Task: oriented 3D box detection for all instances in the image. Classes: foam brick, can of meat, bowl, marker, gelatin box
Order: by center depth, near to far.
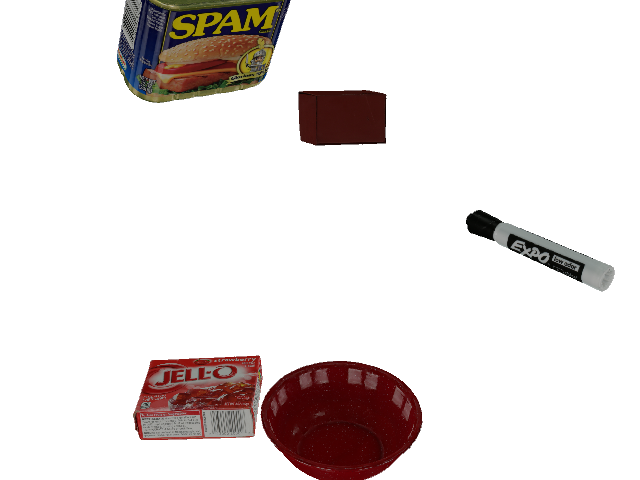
[{"bbox_3d":[-0.072,-0.136,0.659,0.101,0.057,0.084,-12,-31,-27],"label":"can of meat"},{"bbox_3d":[0.155,0.005,0.769,0.121,0.020,0.020,27,18,39],"label":"marker"},{"bbox_3d":[-0.091,0.118,0.812,0.089,0.030,0.073,-2,25,3],"label":"gelatin box"},{"bbox_3d":[0.021,0.193,1.078,0.162,0.055,0.162,0,33,0],"label":"bowl"},{"bbox_3d":[0.022,-0.125,1.082,0.078,0.051,0.053,-3,13,-19],"label":"foam brick"}]
